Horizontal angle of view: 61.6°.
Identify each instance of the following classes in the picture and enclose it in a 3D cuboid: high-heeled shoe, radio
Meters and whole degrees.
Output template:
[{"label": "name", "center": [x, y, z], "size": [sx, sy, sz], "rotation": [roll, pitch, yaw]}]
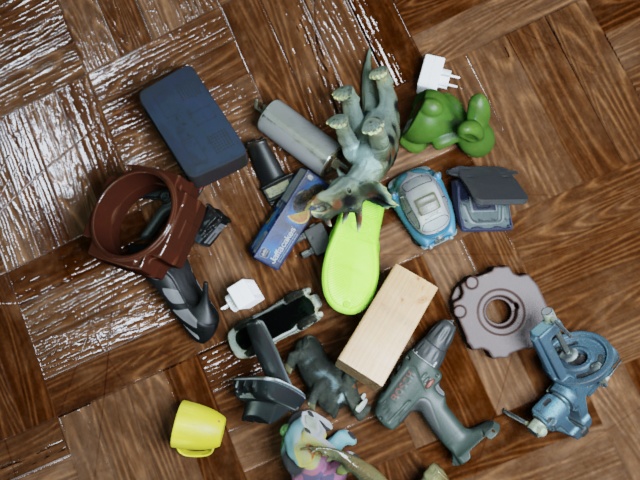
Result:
[{"label": "high-heeled shoe", "center": [-0.304, 0.107, 1.104], "size": [0.249, 0.086, 0.145], "rotation": [26, 121, 26]}, {"label": "radio", "center": [-0.258, -0.226, 1.095], "size": [0.131, 0.073, 0.229], "rotation": [-32, 80, -12]}]

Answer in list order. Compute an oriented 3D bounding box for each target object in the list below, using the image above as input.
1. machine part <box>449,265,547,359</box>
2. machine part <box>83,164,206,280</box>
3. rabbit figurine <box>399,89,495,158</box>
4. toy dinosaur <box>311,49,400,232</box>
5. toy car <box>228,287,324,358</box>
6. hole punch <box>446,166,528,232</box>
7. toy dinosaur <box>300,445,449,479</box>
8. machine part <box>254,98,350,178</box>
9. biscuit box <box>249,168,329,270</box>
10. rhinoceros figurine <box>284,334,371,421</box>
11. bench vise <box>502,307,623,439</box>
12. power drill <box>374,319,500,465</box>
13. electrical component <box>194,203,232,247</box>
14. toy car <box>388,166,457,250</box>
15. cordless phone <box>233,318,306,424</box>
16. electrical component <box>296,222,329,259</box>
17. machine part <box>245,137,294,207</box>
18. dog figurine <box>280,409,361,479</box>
[{"label": "machine part", "center": [0.335, 0.133, 1.005], "size": [0.179, 0.056, 0.179], "rotation": [0, 86, 6]}, {"label": "machine part", "center": [-0.339, -0.037, 1.036], "size": [0.202, 0.087, 0.201], "rotation": [13, 76, 24]}, {"label": "rabbit figurine", "center": [0.260, -0.219, 1.013], "size": [0.170, 0.159, 0.121], "rotation": [22, 78, -6]}, {"label": "toy dinosaur", "center": [0.098, -0.191, 1.016], "size": [0.131, 0.191, 0.405], "rotation": [0, 45, 23]}, {"label": "toy car", "center": [-0.087, 0.164, 1.061], "size": [0.202, 0.056, 0.073], "rotation": [-29, 75, 3]}, {"label": "hole punch", "center": [0.310, -0.077, 1.009], "size": [0.142, 0.092, 0.116], "rotation": [-3, 45, -7]}, {"label": "toy dinosaur", "center": [0.156, 0.493, 0.937], "size": [0.198, 0.105, 0.471], "rotation": [-35, 101, 5]}, {"label": "machine part", "center": [-0.039, -0.203, 1.076], "size": [0.243, 0.079, 0.079], "rotation": [37, 91, 9]}, {"label": "biscuit box", "center": [-0.061, -0.042, 1.063], "size": [0.062, 0.059, 0.202], "rotation": [32, 91, -21]}, {"label": "rhinoceros figurine", "center": [0.016, 0.270, 1.032], "size": [0.112, 0.073, 0.190], "rotation": [-41, 81, -4]}, {"label": "bench vise", "center": [0.416, 0.222, 0.932], "size": [0.224, 0.129, 0.240], "rotation": [-35, 115, -4]}, {"label": "power drill", "center": [0.230, 0.291, 0.994], "size": [0.207, 0.086, 0.232], "rotation": [44, 93, 5]}, {"label": "electrical component", "center": [-0.241, -0.014, 1.087], "size": [0.048, 0.075, 0.119], "rotation": [41, 87, 9]}, {"label": "toy car", "center": [0.195, -0.065, 1.019], "size": [0.109, 0.103, 0.161], "rotation": [-23, 80, 6]}, {"label": "cordless phone", "center": [-0.117, 0.239, 1.002], "size": [0.089, 0.147, 0.184], "rotation": [-21, 91, -38]}, {"label": "electrical component", "center": [-0.002, -0.003, 1.080], "size": [0.094, 0.021, 0.063], "rotation": [-27, 82, 5]}, {"label": "machine part", "center": [-0.103, -0.144, 1.095], "size": [0.084, 0.039, 0.138], "rotation": [-28, 95, 13]}, {"label": "dog figurine", "center": [-0.030, 0.445, 0.992], "size": [0.191, 0.108, 0.219], "rotation": [33, 96, -17]}]
